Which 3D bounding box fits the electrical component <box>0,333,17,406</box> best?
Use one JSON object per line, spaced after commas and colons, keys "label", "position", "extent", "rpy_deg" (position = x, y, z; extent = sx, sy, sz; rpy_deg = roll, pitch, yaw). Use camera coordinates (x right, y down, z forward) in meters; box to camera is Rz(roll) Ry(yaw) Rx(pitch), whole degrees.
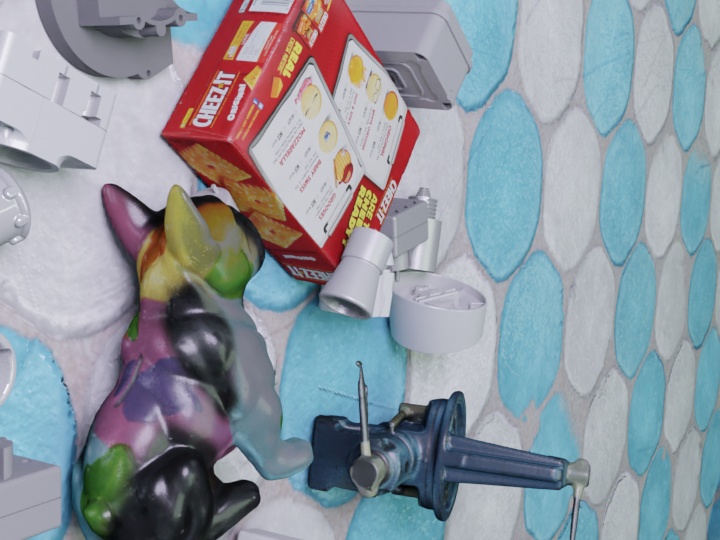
{"label": "electrical component", "position": [-0.224, 0.054, 0.590], "extent": [0.055, 0.047, 0.055], "rpy_deg": [-17, 111, -57]}

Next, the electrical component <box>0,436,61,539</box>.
{"label": "electrical component", "position": [-0.217, 0.117, 0.613], "extent": [0.083, 0.047, 0.075], "rpy_deg": [-9, 102, -58]}

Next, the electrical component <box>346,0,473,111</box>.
{"label": "electrical component", "position": [0.030, -0.183, 0.906], "extent": [0.078, 0.113, 0.057], "rpy_deg": [52, 55, -50]}

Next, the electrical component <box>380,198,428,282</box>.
{"label": "electrical component", "position": [0.029, -0.022, 1.000], "extent": [0.066, 0.047, 0.076], "rpy_deg": [-29, 121, -55]}

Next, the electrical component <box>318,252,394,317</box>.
{"label": "electrical component", "position": [-0.001, 0.009, 0.946], "extent": [0.078, 0.058, 0.057], "rpy_deg": [4, 95, -60]}

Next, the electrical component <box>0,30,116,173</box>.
{"label": "electrical component", "position": [-0.191, -0.091, 0.613], "extent": [0.089, 0.050, 0.055], "rpy_deg": [29, 71, -57]}

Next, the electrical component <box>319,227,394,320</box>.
{"label": "electrical component", "position": [0.000, 0.000, 0.832], "extent": [0.044, 0.044, 0.065], "rpy_deg": [48, 59, -52]}

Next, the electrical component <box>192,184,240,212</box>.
{"label": "electrical component", "position": [-0.101, -0.025, 0.787], "extent": [0.040, 0.040, 0.078], "rpy_deg": [-60, 142, -34]}

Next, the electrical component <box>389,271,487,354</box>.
{"label": "electrical component", "position": [0.073, 0.037, 1.040], "extent": [0.099, 0.099, 0.064], "rpy_deg": [-37, 132, -51]}

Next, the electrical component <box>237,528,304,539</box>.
{"label": "electrical component", "position": [-0.072, 0.250, 0.885], "extent": [0.077, 0.047, 0.065], "rpy_deg": [34, 66, -71]}

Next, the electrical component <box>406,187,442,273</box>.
{"label": "electrical component", "position": [0.057, -0.040, 1.048], "extent": [0.043, 0.043, 0.081], "rpy_deg": [11, 86, -59]}

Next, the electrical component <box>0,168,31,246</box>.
{"label": "electrical component", "position": [-0.217, -0.028, 0.590], "extent": [0.062, 0.048, 0.048], "rpy_deg": [-35, 126, -43]}
